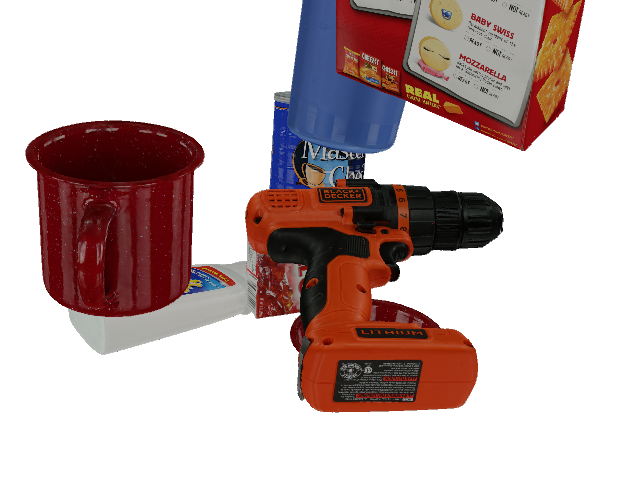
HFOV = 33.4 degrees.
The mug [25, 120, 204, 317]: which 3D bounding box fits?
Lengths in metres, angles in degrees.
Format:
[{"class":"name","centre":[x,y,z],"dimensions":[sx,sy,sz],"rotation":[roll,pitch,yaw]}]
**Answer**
[{"class":"mug","centre":[-0.110,-0.006,0.569],"dimensions":[0.093,0.081,0.117],"rotation":[3,26,-3]}]

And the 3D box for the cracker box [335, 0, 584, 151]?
[{"class":"cracker box","centre":[0.094,-0.186,0.715],"dimensions":[0.164,0.214,0.072],"rotation":[27,50,26]}]

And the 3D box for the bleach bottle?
[{"class":"bleach bottle","centre":[-0.162,0.065,1.263],"dimensions":[0.250,0.068,0.103],"rotation":[-13,32,-33]}]

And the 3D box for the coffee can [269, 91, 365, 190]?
[{"class":"coffee can","centre":[-0.003,-0.085,1.143],"dimensions":[0.103,0.140,0.103],"rotation":[4,12,-1]}]

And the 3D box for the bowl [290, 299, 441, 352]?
[{"class":"bowl","centre":[0.048,0.120,1.107],"dimensions":[0.162,0.055,0.162],"rotation":[2,25,-1]}]

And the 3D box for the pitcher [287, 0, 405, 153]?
[{"class":"pitcher","centre":[0.048,-0.207,1.003],"dimensions":[0.145,0.243,0.149],"rotation":[12,17,1]}]

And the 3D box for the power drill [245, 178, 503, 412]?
[{"class":"power drill","centre":[0.047,0.028,0.701],"dimensions":[0.184,0.057,0.187],"rotation":[-2,36,-6]}]

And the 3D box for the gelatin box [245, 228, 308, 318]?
[{"class":"gelatin box","centre":[-0.025,0.019,0.919],"dimensions":[0.073,0.089,0.030],"rotation":[-7,22,-23]}]
